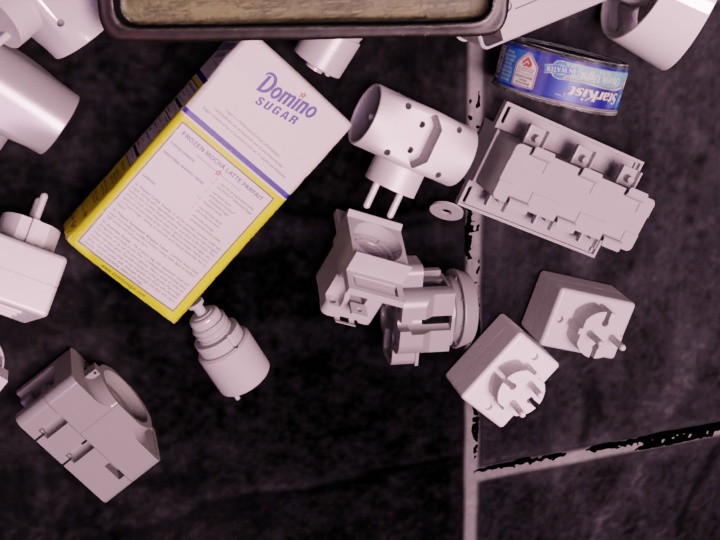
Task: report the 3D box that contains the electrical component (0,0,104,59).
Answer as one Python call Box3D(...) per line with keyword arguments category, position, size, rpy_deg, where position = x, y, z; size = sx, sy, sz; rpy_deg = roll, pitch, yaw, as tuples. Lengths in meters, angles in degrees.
Box3D(category="electrical component", position=(-0.194, -0.154, 0.617), size=(0.079, 0.043, 0.077), rpy_deg=(-50, 120, -27))

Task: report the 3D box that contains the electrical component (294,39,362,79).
Box3D(category="electrical component", position=(-0.012, -0.155, 0.683), size=(0.044, 0.044, 0.065), rpy_deg=(27, 107, -24))

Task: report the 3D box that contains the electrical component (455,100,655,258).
Box3D(category="electrical component", position=(0.140, -0.058, 0.756), size=(0.121, 0.063, 0.078), rpy_deg=(19, 105, -23))

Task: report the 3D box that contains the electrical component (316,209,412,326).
Box3D(category="electrical component", position=(0.000, 0.000, 0.735), size=(0.042, 0.081, 0.063), rpy_deg=(16, 128, -22))

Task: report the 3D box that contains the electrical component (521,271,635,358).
Box3D(category="electrical component", position=(0.170, 0.041, 0.797), size=(0.066, 0.076, 0.047), rpy_deg=(12, 108, -21))

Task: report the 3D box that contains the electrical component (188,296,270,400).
Box3D(category="electrical component", position=(-0.095, 0.052, 0.743), size=(0.040, 0.040, 0.078), rpy_deg=(-31, 117, -3))

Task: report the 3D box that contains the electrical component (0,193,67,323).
Box3D(category="electrical component", position=(-0.212, -0.012, 0.673), size=(0.047, 0.066, 0.076), rpy_deg=(23, 74, -24))

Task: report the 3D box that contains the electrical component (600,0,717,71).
Box3D(category="electrical component", position=(0.205, -0.184, 0.707), size=(0.064, 0.099, 0.099), rpy_deg=(20, 105, -16))

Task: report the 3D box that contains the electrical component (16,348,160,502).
Box3D(category="electrical component", position=(-0.181, 0.103, 0.733), size=(0.056, 0.050, 0.089), rpy_deg=(-38, 117, 1))

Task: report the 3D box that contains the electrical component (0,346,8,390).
Box3D(category="electrical component", position=(-0.255, 0.066, 0.693), size=(0.048, 0.055, 0.066), rpy_deg=(37, 97, -26))

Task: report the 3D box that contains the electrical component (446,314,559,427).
Box3D(category="electrical component", position=(0.112, 0.083, 0.797), size=(0.047, 0.076, 0.065), rpy_deg=(38, 97, -26))

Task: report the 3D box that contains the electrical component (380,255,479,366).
Box3D(category="electrical component", position=(0.049, 0.028, 0.767), size=(0.057, 0.058, 0.078), rpy_deg=(-2, 115, -14))

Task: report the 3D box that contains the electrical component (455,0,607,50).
Box3D(category="electrical component", position=(0.102, -0.212, 0.685), size=(0.109, 0.056, 0.108), rpy_deg=(-23, 116, -6))

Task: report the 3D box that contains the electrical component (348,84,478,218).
Box3D(category="electrical component", position=(0.028, -0.074, 0.725), size=(0.077, 0.043, 0.079), rpy_deg=(21, 99, -23))

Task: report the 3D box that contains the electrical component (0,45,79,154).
Box3D(category="electrical component", position=(-0.223, -0.094, 0.643), size=(0.077, 0.043, 0.079), rpy_deg=(34, 99, -26))
